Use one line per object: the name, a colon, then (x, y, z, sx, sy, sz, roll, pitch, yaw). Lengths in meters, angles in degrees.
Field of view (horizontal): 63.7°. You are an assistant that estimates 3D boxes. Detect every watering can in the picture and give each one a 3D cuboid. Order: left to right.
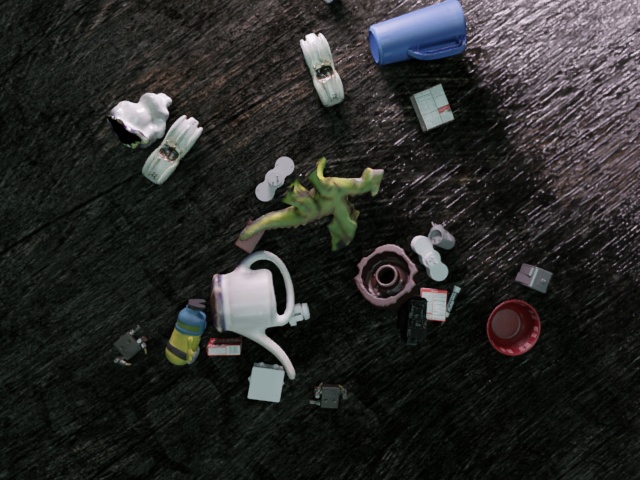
watering can: (-0.175, 0.201, 1.369, 0.224, 0.102, 0.352, -5, 75, -7)

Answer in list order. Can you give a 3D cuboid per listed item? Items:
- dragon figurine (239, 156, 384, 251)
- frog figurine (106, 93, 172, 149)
dragon figurine: (0.004, -0.070, 1.396, 0.411, 0.123, 0.241, -43, 105, -4)
frog figurine: (-0.465, -0.322, 1.350, 0.137, 0.120, 0.163, 24, 55, 1)
